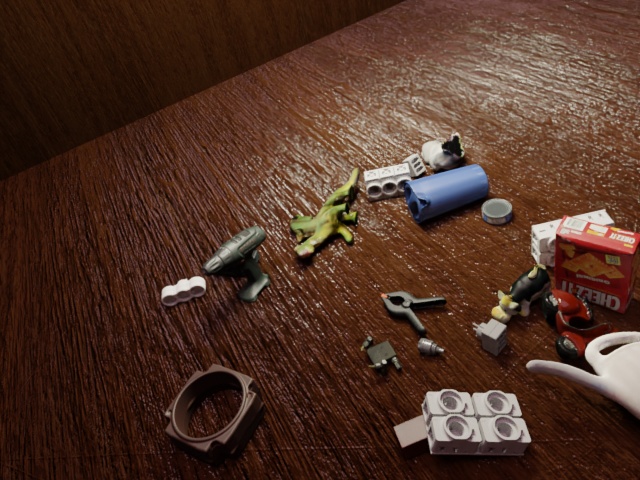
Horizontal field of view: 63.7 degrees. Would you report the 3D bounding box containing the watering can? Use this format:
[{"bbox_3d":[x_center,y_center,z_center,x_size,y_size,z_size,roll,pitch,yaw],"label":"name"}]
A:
[{"bbox_3d":[0.604,0.281,1.009,0.348,0.101,0.229,-9,36,-15],"label":"watering can"}]

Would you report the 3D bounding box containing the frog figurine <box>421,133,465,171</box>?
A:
[{"bbox_3d":[0.420,-0.296,1.801,0.157,0.122,0.140,-26,28,57],"label":"frog figurine"}]

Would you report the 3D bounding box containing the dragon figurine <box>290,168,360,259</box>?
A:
[{"bbox_3d":[0.005,-0.085,1.695,0.242,0.120,0.420,-11,38,21],"label":"dragon figurine"}]
